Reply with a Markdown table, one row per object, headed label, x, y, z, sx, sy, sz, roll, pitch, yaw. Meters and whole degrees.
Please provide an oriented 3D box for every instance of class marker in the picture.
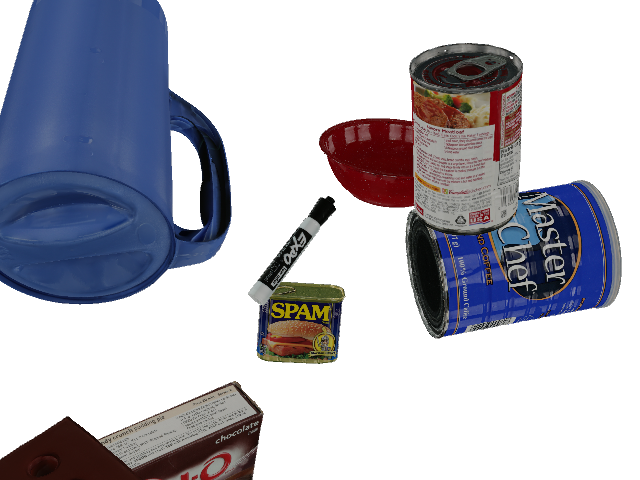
| label | x | y | z | sx | sy | sz | roll | pitch | yaw |
| --- | --- | --- | --- | --- | --- | --- | --- | --- | --- |
| marker | -0.025 | 0.008 | 0.993 | 0.020 | 0.121 | 0.020 | 34 | -15 | 10 |

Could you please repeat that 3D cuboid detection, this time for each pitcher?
| label | x | y | z | sx | sy | sz | roll | pitch | yaw |
| --- | --- | --- | --- | --- | --- | --- | --- | --- | --- |
| pitcher | -0.157 | -0.082 | 0.772 | 0.145 | 0.243 | 0.149 | -20 | -43 | 18 |

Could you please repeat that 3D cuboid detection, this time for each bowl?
| label | x | y | z | sx | sy | sz | roll | pitch | yaw |
| --- | --- | --- | --- | --- | --- | --- | --- | --- | --- |
| bowl | 0.077 | -0.080 | 1.165 | 0.162 | 0.055 | 0.162 | 4 | 28 | -2 |

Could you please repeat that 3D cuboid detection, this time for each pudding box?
| label | x | y | z | sx | sy | sz | roll | pitch | yaw |
| --- | --- | --- | --- | --- | --- | --- | --- | --- | --- |
| pudding box | -0.095 | 0.150 | 0.689 | 0.113 | 0.090 | 0.039 | -22 | 51 | -32 |

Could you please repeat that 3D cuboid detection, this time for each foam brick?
| label | x | y | z | sx | sy | sz | roll | pitch | yaw |
| --- | --- | --- | --- | --- | --- | --- | --- | --- | --- |
| foam brick | -0.108 | 0.129 | 0.481 | 0.078 | 0.051 | 0.052 | 28 | 46 | 36 |

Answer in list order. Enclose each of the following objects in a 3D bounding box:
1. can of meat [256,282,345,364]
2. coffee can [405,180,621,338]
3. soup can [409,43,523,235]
| label | x | y | z | sx | sy | sz | roll | pitch | yaw |
| --- | --- | --- | --- | --- | --- | --- | --- | --- | --- |
| can of meat | -0.025 | 0.098 | 1.265 | 0.102 | 0.084 | 0.057 | 4 | 14 | -4 |
| coffee can | 0.148 | 0.014 | 0.836 | 0.140 | 0.103 | 0.103 | -10 | 1 | -8 |
| soup can | 0.091 | -0.063 | 0.666 | 0.068 | 0.102 | 0.068 | -4 | 33 | 2 |
